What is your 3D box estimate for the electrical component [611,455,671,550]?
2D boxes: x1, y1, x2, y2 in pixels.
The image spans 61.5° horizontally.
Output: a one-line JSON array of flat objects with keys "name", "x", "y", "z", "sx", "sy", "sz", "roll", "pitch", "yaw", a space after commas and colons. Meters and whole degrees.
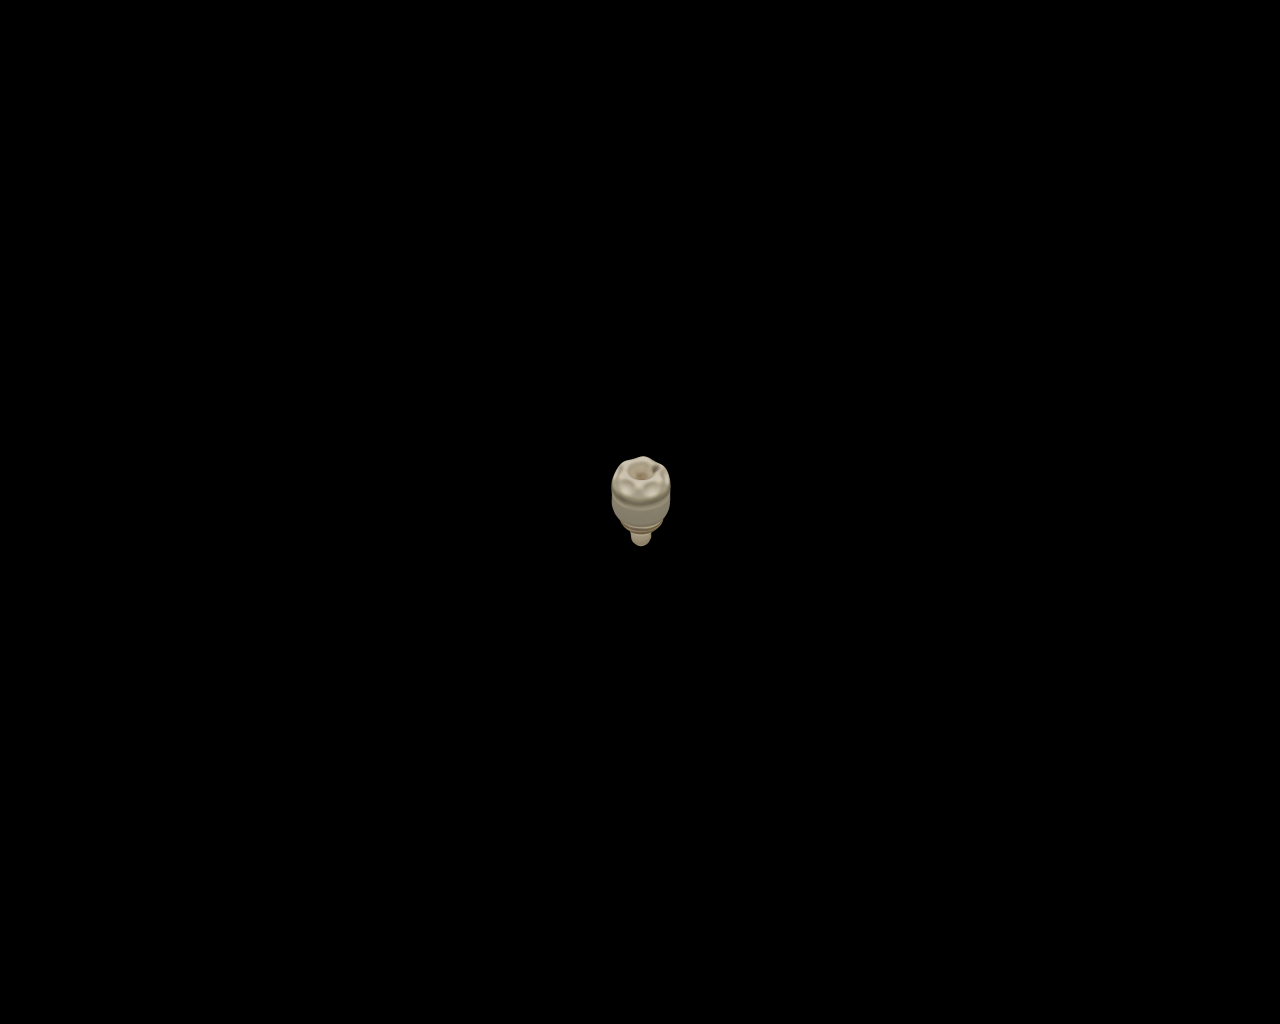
[{"name": "electrical component", "x": 0.001, "y": -0.003, "z": 0.650, "sx": 0.035, "sy": 0.061, "sz": 0.035, "roll": 0, "pitch": 43, "yaw": 0}]
